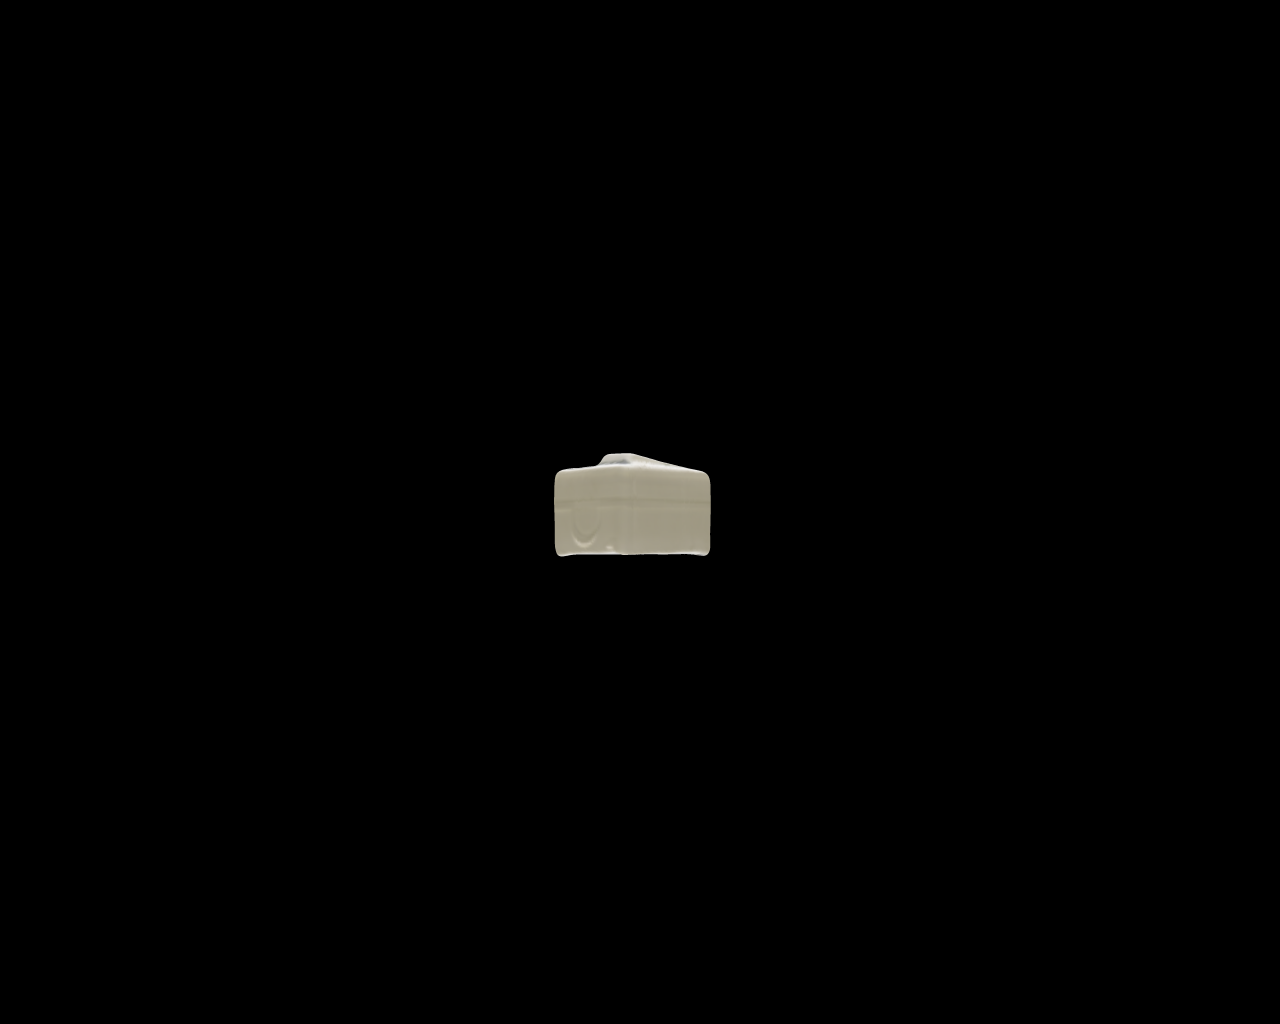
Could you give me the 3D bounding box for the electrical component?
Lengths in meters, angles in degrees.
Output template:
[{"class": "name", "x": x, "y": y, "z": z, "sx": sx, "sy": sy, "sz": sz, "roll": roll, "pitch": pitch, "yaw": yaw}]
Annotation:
[{"class": "electrical component", "x": 0.001, "y": -0.003, "z": 0.650, "sx": 0.061, "sy": 0.061, "sz": 0.096, "roll": -2, "pitch": -3, "yaw": 43}]
